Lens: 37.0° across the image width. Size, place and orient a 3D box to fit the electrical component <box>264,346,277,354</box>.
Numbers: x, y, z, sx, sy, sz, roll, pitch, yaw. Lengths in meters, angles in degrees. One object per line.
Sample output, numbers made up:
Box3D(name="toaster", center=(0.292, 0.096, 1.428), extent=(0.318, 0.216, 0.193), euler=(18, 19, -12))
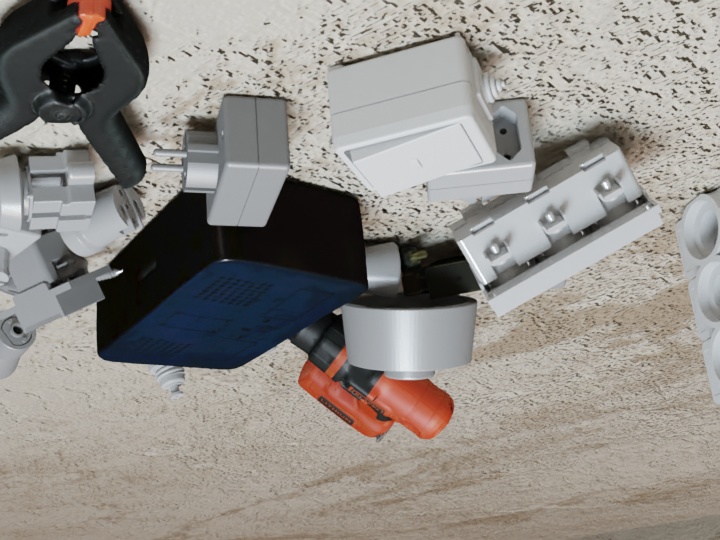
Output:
Box3D(name="electrical component", center=(-0.107, 0.059, 0.975), extent=(0.061, 0.035, 0.035), euler=(-2, 158, -2))

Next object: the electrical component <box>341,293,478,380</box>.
Box3D(name="electrical component", center=(0.039, 0.054, 0.852), extent=(0.108, 0.060, 0.108), euler=(-1, -174, 0))

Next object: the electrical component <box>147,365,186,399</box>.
Box3D(name="electrical component", center=(-0.173, 0.076, 0.953), extent=(0.040, 0.078, 0.040), euler=(-19, 160, -7))

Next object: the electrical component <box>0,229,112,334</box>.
Box3D(name="electrical component", center=(-0.223, 0.004, 0.766), extent=(0.081, 0.063, 0.042), euler=(-20, -173, 33))

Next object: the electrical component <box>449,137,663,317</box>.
Box3D(name="electrical component", center=(0.125, -0.031, 0.707), extent=(0.121, 0.063, 0.078), euler=(-30, -162, 7))

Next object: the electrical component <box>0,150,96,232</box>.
Box3D(name="electrical component", center=(-0.199, -0.049, 0.674), extent=(0.055, 0.048, 0.066), euler=(-4, 160, -23))

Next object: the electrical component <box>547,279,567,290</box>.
Box3D(name="electrical component", center=(0.145, -0.025, 0.779), extent=(0.077, 0.065, 0.047), euler=(-6, 158, 3))

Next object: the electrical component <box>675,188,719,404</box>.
Box3D(name="electrical component", center=(0.291, 0.016, 0.800), extent=(0.062, 0.150, 0.089), euler=(0, 157, -16))

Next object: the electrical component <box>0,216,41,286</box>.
Box3D(name="electrical component", center=(-0.251, -0.012, 0.712), extent=(0.047, 0.075, 0.083), euler=(14, 151, -40))

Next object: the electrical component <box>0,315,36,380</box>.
Box3D(name="electrical component", center=(-0.309, 0.064, 0.936), extent=(0.044, 0.044, 0.065), euler=(11, 149, -34))

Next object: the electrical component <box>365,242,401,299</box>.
Box3D(name="electrical component", center=(0.000, 0.000, 0.838), extent=(0.055, 0.045, 0.045), euler=(0, 157, -12))

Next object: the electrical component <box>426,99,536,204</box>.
Box3D(name="electrical component", center=(0.074, -0.067, 0.685), extent=(0.066, 0.047, 0.076), euler=(-6, 158, 2))

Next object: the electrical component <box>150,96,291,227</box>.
Box3D(name="electrical component", center=(-0.088, -0.065, 0.653), extent=(0.076, 0.047, 0.083), euler=(1, 157, -16))

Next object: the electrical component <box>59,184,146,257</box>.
Box3D(name="electrical component", center=(-0.173, -0.035, 0.722), extent=(0.046, 0.040, 0.040), euler=(-21, 154, 21))

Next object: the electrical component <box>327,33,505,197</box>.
Box3D(name="electrical component", center=(0.037, -0.086, 0.610), extent=(0.096, 0.061, 0.062), euler=(-12, 157, 17))
